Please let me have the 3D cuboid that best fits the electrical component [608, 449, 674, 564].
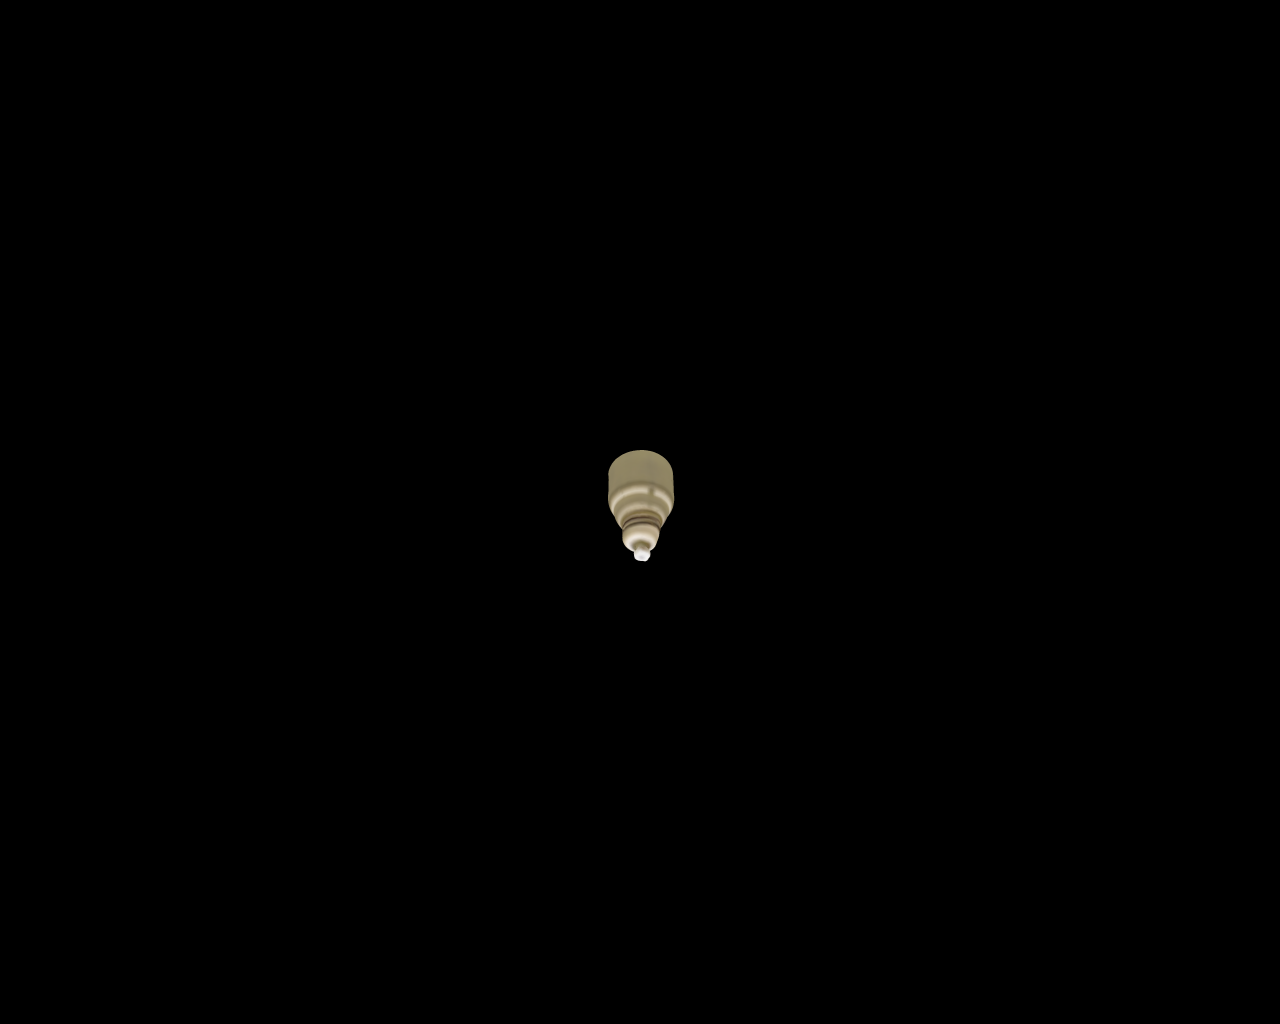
[{"bbox_3d":[0.001,-0.003,0.650,0.040,0.078,0.040,0,-42,0],"label":"electrical component"}]
